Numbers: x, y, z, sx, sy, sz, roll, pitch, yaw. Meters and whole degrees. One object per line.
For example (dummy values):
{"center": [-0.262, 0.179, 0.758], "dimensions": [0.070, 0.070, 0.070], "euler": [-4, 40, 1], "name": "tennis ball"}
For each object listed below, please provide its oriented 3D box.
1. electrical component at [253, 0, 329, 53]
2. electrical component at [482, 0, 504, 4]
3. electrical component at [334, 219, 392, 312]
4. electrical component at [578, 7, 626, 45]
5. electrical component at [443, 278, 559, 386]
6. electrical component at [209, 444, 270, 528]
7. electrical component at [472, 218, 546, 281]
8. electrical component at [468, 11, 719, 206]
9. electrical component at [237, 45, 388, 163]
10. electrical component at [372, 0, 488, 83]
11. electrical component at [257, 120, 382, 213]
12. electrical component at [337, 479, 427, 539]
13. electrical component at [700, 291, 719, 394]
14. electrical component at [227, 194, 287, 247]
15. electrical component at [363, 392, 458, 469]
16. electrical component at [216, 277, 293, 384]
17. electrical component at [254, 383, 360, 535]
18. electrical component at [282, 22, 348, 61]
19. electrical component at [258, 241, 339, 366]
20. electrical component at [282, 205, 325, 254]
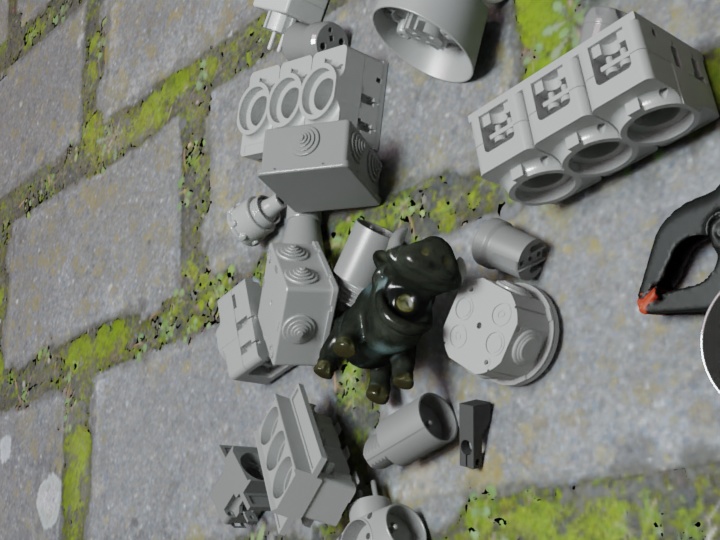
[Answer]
{"center": [-0.078, -0.265, 1.126], "dimensions": [0.066, 0.047, 0.076], "euler": [27, 99, 49], "name": "electrical component"}
{"center": [0.104, -0.263, 0.927], "dimensions": [0.044, 0.044, 0.065], "euler": [-54, 40, 22], "name": "electrical component"}
{"center": [0.000, 0.000, 0.963], "dimensions": [0.043, 0.043, 0.081], "euler": [37, 107, 47], "name": "electrical component"}
{"center": [0.182, -0.166, 0.815], "dimensions": [0.035, 0.035, 0.061], "euler": [16, 94, 49], "name": "electrical component"}
{"center": [0.107, 0.046, 0.822], "dimensions": [0.080, 0.051, 0.080], "euler": [-17, 66, 44], "name": "electrical component"}
{"center": [-0.110, 0.207, 1.026], "dimensions": [0.063, 0.042, 0.081], "euler": [-57, 43, 22], "name": "electrical component"}
{"center": [0.117, -0.015, 0.840], "dimensions": [0.046, 0.040, 0.040], "euler": [27, 99, 43], "name": "electrical component"}
{"center": [0.166, -0.107, 0.773], "dimensions": [0.150, 0.089, 0.061], "euler": [-29, 58, 40], "name": "electrical component"}
{"center": [-0.051, -0.157, 1.052], "dimensions": [0.150, 0.062, 0.089], "euler": [-4, 76, 48], "name": "electrical component"}
{"center": [0.060, -0.210, 0.921], "dimensions": [0.099, 0.099, 0.064], "euler": [16, 85, 49], "name": "electrical component"}
{"center": [-0.034, -0.094, 0.977], "dimensions": [0.100, 0.100, 0.048], "euler": [-4, 69, 21], "name": "electrical component"}
{"center": [0.011, 0.212, 0.887], "dimensions": [0.077, 0.044, 0.079], "euler": [-43, 42, 34], "name": "electrical component"}
{"center": [0.263, 0.045, 0.638], "dimensions": [0.099, 0.064, 0.099], "euler": [-17, 66, 45], "name": "electrical component"}
{"center": [-0.101, -0.056, 1.094], "dimensions": [0.062, 0.048, 0.048], "euler": [-32, 56, 31], "name": "electrical component"}
{"center": [0.036, 0.137, 0.881], "dimensions": [0.081, 0.043, 0.043], "euler": [-37, 54, 36], "name": "electrical component"}
{"center": [-0.104, 0.062, 1.055], "dimensions": [0.056, 0.050, 0.089], "euler": [-36, 54, 36], "name": "electrical component"}
{"center": [-0.047, 0.164, 0.928], "dimensions": [0.078, 0.063, 0.121], "euler": [-62, 21, 16], "name": "electrical component"}
{"center": [-0.045, -0.226, 1.079], "dimensions": [0.055, 0.045, 0.045], "euler": [13, 88, 49], "name": "electrical component"}
{"center": [-0.059, 0.031, 0.981], "dimensions": [0.099, 0.048, 0.099], "euler": [-116, 33, -56], "name": "electrical component"}
{"center": [-0.054, -0.043, 1.039], "dimensions": [0.044, 0.044, 0.065], "euler": [-20, 59, 43], "name": "electrical component"}
